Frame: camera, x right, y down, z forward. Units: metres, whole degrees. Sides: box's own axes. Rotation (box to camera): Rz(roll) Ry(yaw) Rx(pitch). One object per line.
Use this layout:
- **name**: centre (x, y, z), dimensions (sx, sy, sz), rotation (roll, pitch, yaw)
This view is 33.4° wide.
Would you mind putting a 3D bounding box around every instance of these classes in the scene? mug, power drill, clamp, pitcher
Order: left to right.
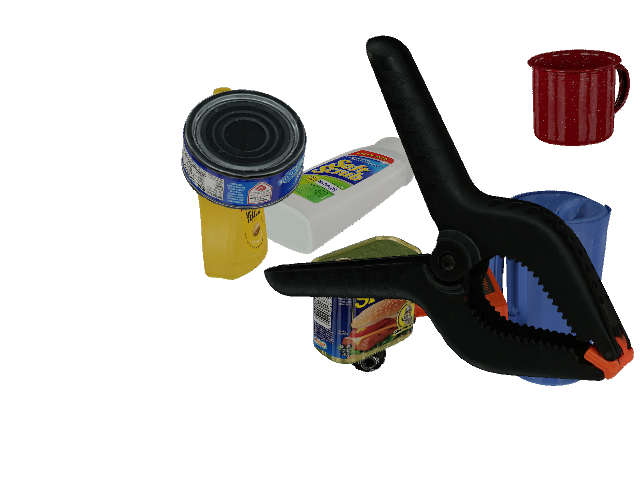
- **power drill**: centre (0.113, 0.085, 1.208), dimensions (0.187, 0.057, 0.184), rotation (-3, 27, -2)
- **clamp**: centre (0.074, -0.002, 0.566), dimensions (0.210, 0.165, 0.036), rotation (29, 25, 25)
- **pitcher**: centre (0.296, 0.065, 1.399), dimensions (0.149, 0.243, 0.144), rotation (4, 21, 15)
- **mug**: centre (0.271, -0.150, 1.105), dimensions (0.117, 0.081, 0.093), rotation (-16, 24, -25)

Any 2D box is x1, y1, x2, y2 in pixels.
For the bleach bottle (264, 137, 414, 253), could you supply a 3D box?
- **bleach bottle**: centre (0.036, -0.074, 1.348), dimensions (0.103, 0.068, 0.250), rotation (25, 43, 34)

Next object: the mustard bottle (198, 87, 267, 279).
- **mustard bottle**: centre (-0.093, -0.063, 1.100), dimensions (0.058, 0.192, 0.096), rotation (7, 26, 21)

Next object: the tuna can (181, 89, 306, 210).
- **tuna can**: centre (-0.053, -0.064, 0.737), dimensions (0.086, 0.086, 0.034), rotation (0, -38, -8)

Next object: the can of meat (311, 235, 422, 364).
- **can of meat**: centre (0.040, 0.053, 0.953), dimensions (0.101, 0.084, 0.058), rotation (-19, 32, -36)
